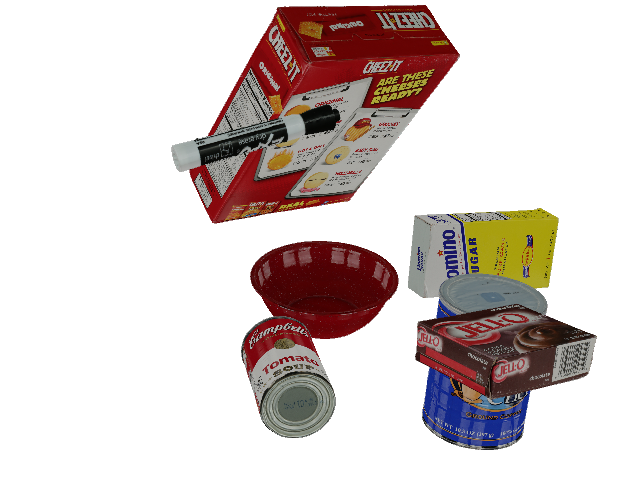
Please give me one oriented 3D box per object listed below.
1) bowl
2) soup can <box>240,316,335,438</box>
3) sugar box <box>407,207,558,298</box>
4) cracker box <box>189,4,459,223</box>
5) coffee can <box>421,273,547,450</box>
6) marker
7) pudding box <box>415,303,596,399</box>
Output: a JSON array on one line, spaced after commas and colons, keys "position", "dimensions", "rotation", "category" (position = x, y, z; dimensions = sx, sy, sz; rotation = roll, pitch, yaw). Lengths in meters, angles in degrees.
[{"position": [0.003, 0.061, 1.171], "dimensions": [0.162, 0.055, 0.162], "rotation": [2, 28, -1], "category": "bowl"}, {"position": [-0.030, 0.121, 0.951], "dimensions": [0.068, 0.068, 0.102], "rotation": [0, 24, -14], "category": "soup can"}, {"position": [0.193, 0.014, 1.267], "dimensions": [0.176, 0.093, 0.048], "rotation": [-5, 20, -24], "category": "sugar box"}, {"position": [-0.003, -0.112, 0.945], "dimensions": [0.163, 0.072, 0.214], "rotation": [-10, -29, -36], "category": "cracker box"}, {"position": [0.158, 0.116, 1.038], "dimensions": [0.103, 0.140, 0.103], "rotation": [5, 23, -2], "category": "coffee can"}, {"position": [-0.043, -0.072, 0.738], "dimensions": [0.121, 0.020, 0.020], "rotation": [-17, 5, -16], "category": "marker"}, {"position": [0.145, 0.085, 0.843], "dimensions": [0.113, 0.039, 0.090], "rotation": [-5, 18, -35], "category": "pudding box"}]
